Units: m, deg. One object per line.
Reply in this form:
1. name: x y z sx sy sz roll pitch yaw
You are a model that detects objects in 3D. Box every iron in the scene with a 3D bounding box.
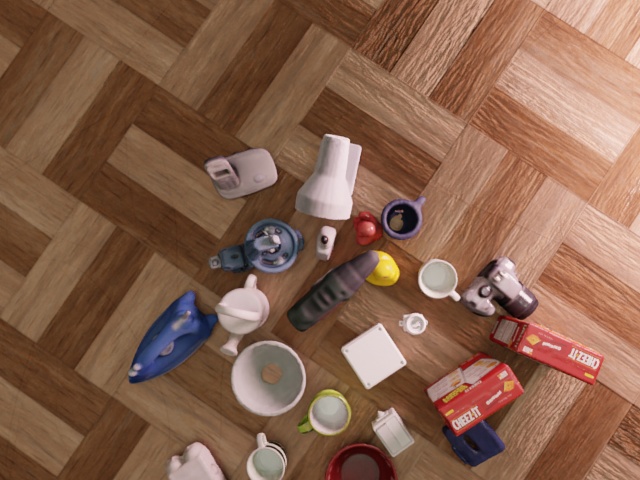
1. iron: -0.352 0.237 1.271 0.118 0.141 0.258 43 89 3

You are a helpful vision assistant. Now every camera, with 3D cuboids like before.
1. camera: 0.410 0.126 1.280 0.137 0.101 0.143 43 89 3

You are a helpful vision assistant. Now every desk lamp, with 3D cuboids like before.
1. desk lamp: 0.022 -0.138 1.248 0.118 0.213 0.203 11 87 2

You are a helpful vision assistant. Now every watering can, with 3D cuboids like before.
1. watering can: -0.171 0.163 1.245 0.101 0.194 0.173 -6 87 1

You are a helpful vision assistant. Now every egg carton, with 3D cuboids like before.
1. egg carton: -0.273 0.539 1.289 0.107 0.069 0.150 -34 87 -1

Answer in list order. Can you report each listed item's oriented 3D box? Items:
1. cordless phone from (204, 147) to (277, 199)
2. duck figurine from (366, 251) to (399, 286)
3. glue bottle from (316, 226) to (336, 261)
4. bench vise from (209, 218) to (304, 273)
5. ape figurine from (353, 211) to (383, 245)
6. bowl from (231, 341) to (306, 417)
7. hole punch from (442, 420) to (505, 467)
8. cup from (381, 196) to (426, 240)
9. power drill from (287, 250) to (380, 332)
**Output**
1. cordless phone: -0.177 -0.159 1.268 0.147 0.185 0.094 -21 86 0
2. duck figurine: 0.134 0.064 1.298 0.104 0.086 0.077 32 88 3
3. glue bottle: 0.012 0.005 1.260 0.037 0.173 0.078 12 87 2
4. bench vise: -0.137 0.032 1.239 0.207 0.220 0.121 -34 86 -1
5. ape figurine: 0.107 -0.025 1.300 0.076 0.092 0.078 24 88 3
6. bowl: -0.114 0.308 1.295 0.167 0.075 0.167 0 87 1
7. hole punch: 0.339 0.442 1.269 0.101 0.091 0.108 -41 87 -1
8. cup: 0.189 -0.053 1.298 0.118 0.095 0.091 -45 87 -1
9. power drill: 0.031 0.104 1.237 0.229 0.208 0.075 -41 86 -1
